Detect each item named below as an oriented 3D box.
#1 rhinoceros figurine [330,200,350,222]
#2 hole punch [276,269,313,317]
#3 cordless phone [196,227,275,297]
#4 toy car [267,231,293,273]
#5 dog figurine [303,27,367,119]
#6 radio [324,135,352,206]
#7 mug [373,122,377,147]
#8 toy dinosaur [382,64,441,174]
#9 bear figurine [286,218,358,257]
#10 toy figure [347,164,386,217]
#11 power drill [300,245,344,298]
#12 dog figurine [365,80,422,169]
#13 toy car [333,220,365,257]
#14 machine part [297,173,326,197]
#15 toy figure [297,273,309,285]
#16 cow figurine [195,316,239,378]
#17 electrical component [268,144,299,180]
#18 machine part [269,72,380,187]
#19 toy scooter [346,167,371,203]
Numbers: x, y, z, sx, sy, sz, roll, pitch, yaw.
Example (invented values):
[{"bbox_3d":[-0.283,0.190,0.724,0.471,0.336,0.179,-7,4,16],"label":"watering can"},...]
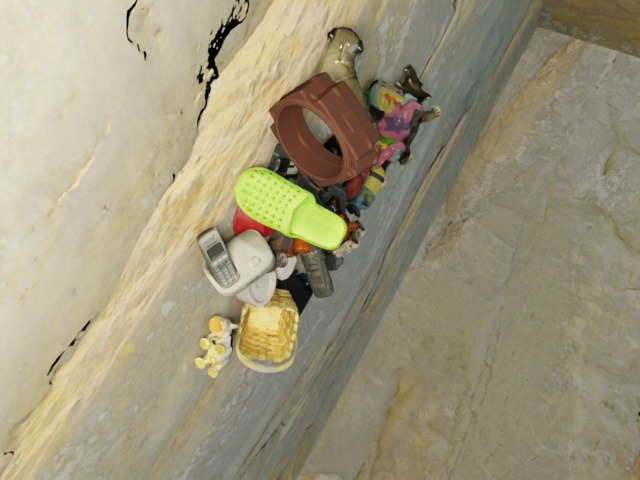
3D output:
[{"bbox_3d":[0.035,-0.074,1.532,0.073,0.112,0.190,-30,144,5],"label":"rhinoceros figurine"},{"bbox_3d":[-0.100,0.152,1.529,0.115,0.092,0.142,43,76,-40],"label":"hole punch"},{"bbox_3d":[-0.181,0.018,1.109,0.146,0.089,0.184,-36,144,-18],"label":"cordless phone"},{"bbox_3d":[-0.096,-0.005,1.264,0.053,0.089,0.202,51,47,-31],"label":"toy car"},{"bbox_3d":[0.063,-0.342,1.156,0.190,0.172,0.121,-62,173,18],"label":"dog figurine"},{"bbox_3d":[0.046,-0.203,1.425,0.229,0.073,0.131,-52,158,-29],"label":"radio"},{"bbox_3d":[0.189,-0.331,1.631,0.107,0.081,0.109,-39,145,-73],"label":"mug"},{"bbox_3d":[0.261,-0.347,1.738,0.192,0.131,0.404,-14,134,-49],"label":"toy dinosaur"},{"bbox_3d":[-0.002,-0.008,1.403,0.195,0.120,0.132,16,72,-36],"label":"bear figurine"},{"bbox_3d":[0.150,-0.163,1.733,0.180,0.082,0.089,-54,161,-17],"label":"toy figure"},{"bbox_3d":[0.004,0.040,1.562,0.207,0.086,0.231,-44,121,-75],"label":"power drill"},{"bbox_3d":[0.184,-0.315,1.513,0.219,0.191,0.109,-63,-160,23],"label":"dog figurine"},{"bbox_3d":[0.087,-0.003,1.597,0.073,0.056,0.202,-30,-169,22],"label":"toy car"},{"bbox_3d":[-0.034,-0.109,1.212,0.084,0.039,0.139,51,61,-25],"label":"machine part"},{"bbox_3d":[-0.060,0.163,1.662,0.064,0.058,0.154,-38,154,-38],"label":"toy figure"},{"bbox_3d":[-0.237,0.239,1.292,0.098,0.068,0.167,-42,155,-57],"label":"cow figurine"},{"bbox_3d":[-0.082,-0.169,1.183,0.119,0.048,0.074,-20,134,-62],"label":"electrical component"},{"bbox_3d":[0.004,-0.212,1.068,0.087,0.202,0.200,-44,110,-27],"label":"machine part"},{"bbox_3d":[0.103,-0.204,1.571,0.184,0.075,0.135,-54,159,-33],"label":"toy scooter"}]
